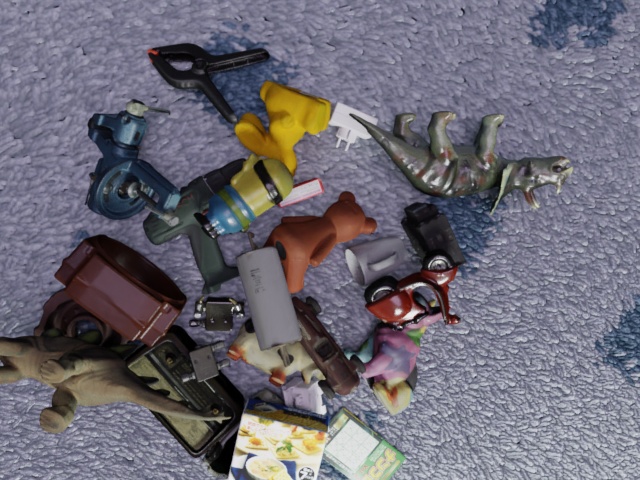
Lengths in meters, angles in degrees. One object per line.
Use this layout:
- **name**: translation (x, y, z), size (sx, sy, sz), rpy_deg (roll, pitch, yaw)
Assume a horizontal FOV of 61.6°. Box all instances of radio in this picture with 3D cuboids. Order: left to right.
- **radio**: translation (-0.256, 0.281, 1.022), size (0.131, 0.073, 0.229), rpy_deg (-39, 99, -2)

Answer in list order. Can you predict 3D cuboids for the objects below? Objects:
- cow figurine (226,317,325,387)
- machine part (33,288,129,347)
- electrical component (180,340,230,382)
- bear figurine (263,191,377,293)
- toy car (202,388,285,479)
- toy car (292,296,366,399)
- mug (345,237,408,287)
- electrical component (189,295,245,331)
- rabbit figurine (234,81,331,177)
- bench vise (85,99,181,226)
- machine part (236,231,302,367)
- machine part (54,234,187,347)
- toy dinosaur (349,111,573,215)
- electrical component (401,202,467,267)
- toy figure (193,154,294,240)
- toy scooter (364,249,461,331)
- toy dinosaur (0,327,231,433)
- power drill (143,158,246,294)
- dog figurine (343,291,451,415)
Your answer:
- **cow figurine**: translation (-0.066, 0.211, 1.028), size (0.195, 0.085, 0.127), rpy_deg (28, 67, 2)
- **machine part**: translation (-0.432, 0.167, 0.997), size (0.179, 0.056, 0.179), rpy_deg (-1, 98, -7)
- **electrical component**: translation (-0.213, 0.222, 0.979), size (0.094, 0.021, 0.063), rpy_deg (-18, 88, -21)
- **bear figurine**: translation (-0.001, -0.005, 1.015), size (0.196, 0.131, 0.120), rpy_deg (-24, 62, -32)
- **toy car**: translation (-0.148, 0.384, 1.058), size (0.073, 0.056, 0.201), rpy_deg (42, 92, -16)
- **toy car**: translation (-0.001, 0.189, 0.973), size (0.089, 0.053, 0.202), rpy_deg (-33, 76, -15)
- **mug**: translation (0.116, 0.032, 1.028), size (0.107, 0.109, 0.080), rpy_deg (-24, 93, -16)
- **electrical component**: translation (-0.195, 0.138, 1.023), size (0.102, 0.045, 0.078), rpy_deg (8, 102, -9)
- **rabbit figurine**: translation (-0.072, -0.189, 0.975), size (0.162, 0.122, 0.173), rpy_deg (13, 114, -6)
- **bench vise**: translation (-0.312, -0.114, 0.924), size (0.241, 0.128, 0.223), rpy_deg (37, 100, 26)
- **machine part**: translation (-0.089, 0.101, 0.931), size (0.079, 0.079, 0.243), rpy_deg (-15, 82, -5)
- **machine part**: translation (-0.332, 0.080, 0.925), size (0.201, 0.201, 0.087), rpy_deg (38, 89, -9)
- **toy dinosaur**: translation (0.249, -0.141, 1.012), size (0.405, 0.131, 0.192), rpy_deg (0, 95, -5)
- **electrical component**: translation (0.210, -0.008, 1.026), size (0.058, 0.115, 0.134), rpy_deg (-29, 99, -7)
- **toy figure**: translation (-0.127, -0.069, 0.931), size (0.180, 0.082, 0.089), rpy_deg (-41, 71, -12)
- **toy scooter**: translation (0.179, 0.111, 0.972), size (0.184, 0.075, 0.135), rpy_deg (-29, 95, 16)
- **toy dinosaur**: translation (-0.377, 0.214, 0.867), size (0.472, 0.198, 0.105), rpy_deg (23, 100, 12)
- **power drill**: translation (-0.191, -0.016, 0.995), size (0.232, 0.086, 0.207), rpy_deg (-26, 104, -4)
- **dog figurine**: translation (0.170, 0.207, 1.052), size (0.219, 0.108, 0.191), rpy_deg (-38, 99, -4)
